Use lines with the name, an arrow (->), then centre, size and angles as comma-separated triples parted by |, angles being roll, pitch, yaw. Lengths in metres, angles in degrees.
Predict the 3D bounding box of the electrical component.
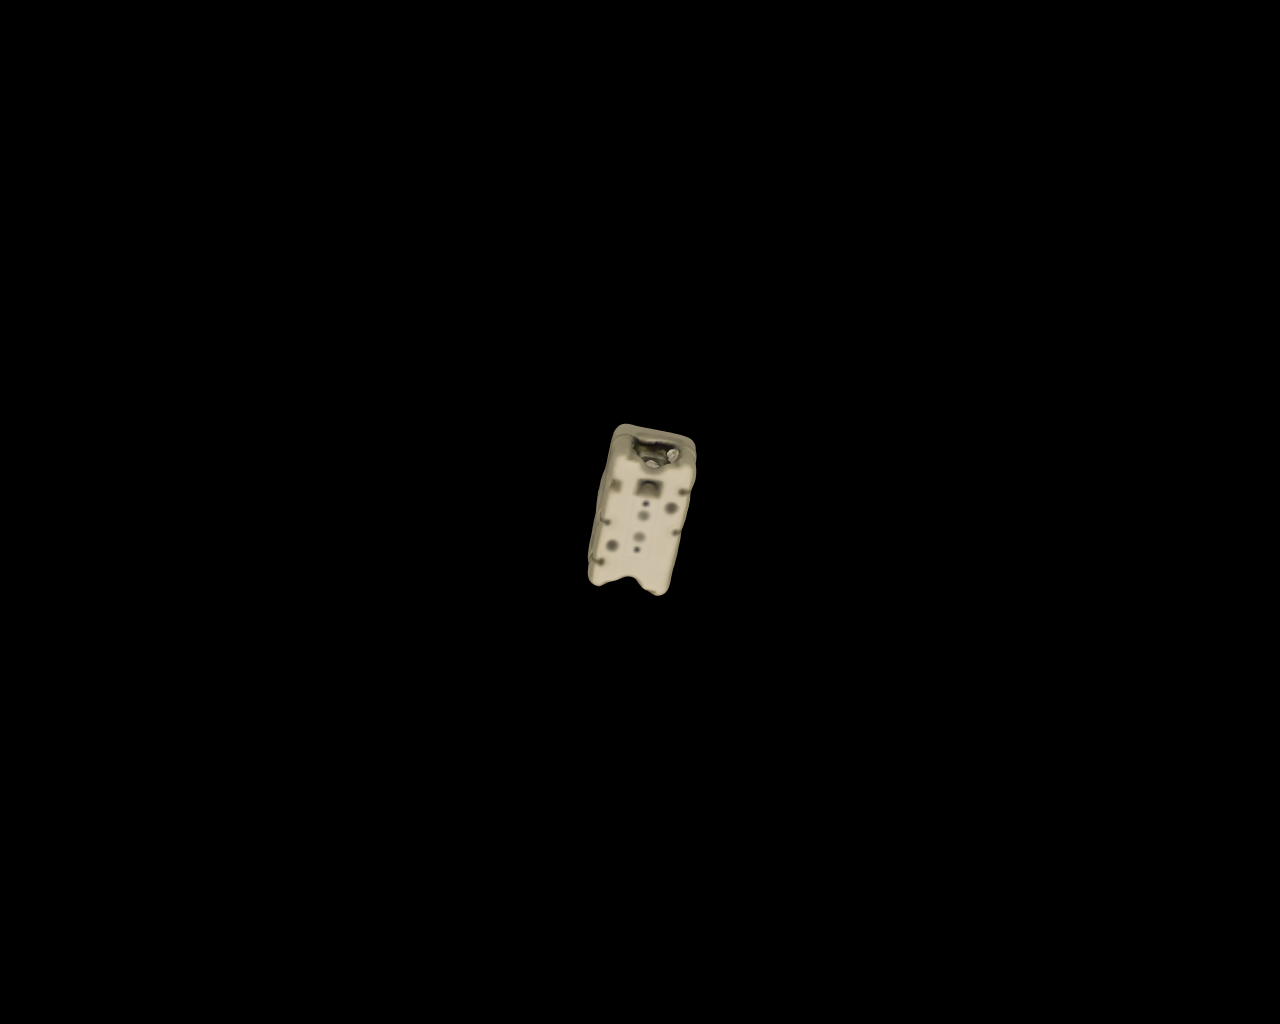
electrical component -> 0.001, -0.003, 0.650 | 0.050, 0.089, 0.056 | 11, 24, -5
